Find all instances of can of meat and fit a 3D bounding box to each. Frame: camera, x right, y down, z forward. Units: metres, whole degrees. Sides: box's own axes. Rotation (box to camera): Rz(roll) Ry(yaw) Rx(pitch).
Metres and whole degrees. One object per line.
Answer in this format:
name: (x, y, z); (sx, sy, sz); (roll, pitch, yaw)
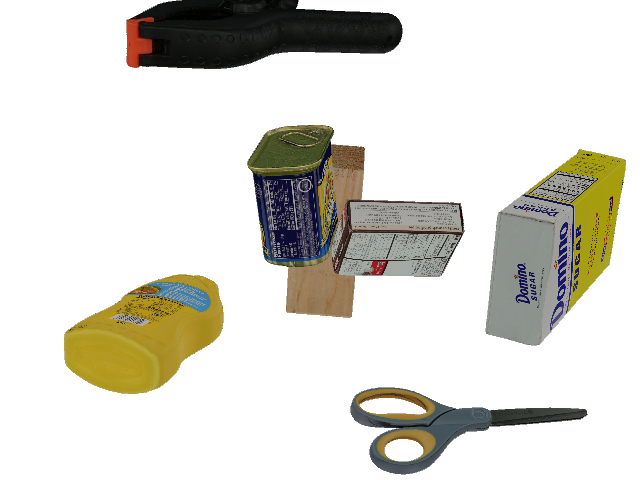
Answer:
can of meat: (-0.019, -0.036, 0.846); (0.057, 0.084, 0.102); (-2, 24, 10)

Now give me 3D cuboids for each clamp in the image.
clamp: (-0.048, -0.136, 0.668); (0.171, 0.039, 0.120); (-9, 23, -29)

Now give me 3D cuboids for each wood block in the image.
wood block: (0.006, -0.014, 1.389); (0.090, 0.206, 0.091); (4, 25, 0)

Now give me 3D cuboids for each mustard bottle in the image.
mustard bottle: (-0.143, 0.074, 0.974); (0.096, 0.058, 0.191); (9, 20, 19)

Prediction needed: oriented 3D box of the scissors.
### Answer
scissors: (0.124, 0.161, 0.882); (0.202, 0.016, 0.096); (8, 38, 3)

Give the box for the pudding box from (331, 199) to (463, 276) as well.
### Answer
pudding box: (0.072, -0.001, 1.023); (0.113, 0.039, 0.090); (0, -30, -10)

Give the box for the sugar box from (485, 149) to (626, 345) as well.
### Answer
sugar box: (0.175, 0.001, 0.777); (0.048, 0.093, 0.176); (13, 25, 25)
